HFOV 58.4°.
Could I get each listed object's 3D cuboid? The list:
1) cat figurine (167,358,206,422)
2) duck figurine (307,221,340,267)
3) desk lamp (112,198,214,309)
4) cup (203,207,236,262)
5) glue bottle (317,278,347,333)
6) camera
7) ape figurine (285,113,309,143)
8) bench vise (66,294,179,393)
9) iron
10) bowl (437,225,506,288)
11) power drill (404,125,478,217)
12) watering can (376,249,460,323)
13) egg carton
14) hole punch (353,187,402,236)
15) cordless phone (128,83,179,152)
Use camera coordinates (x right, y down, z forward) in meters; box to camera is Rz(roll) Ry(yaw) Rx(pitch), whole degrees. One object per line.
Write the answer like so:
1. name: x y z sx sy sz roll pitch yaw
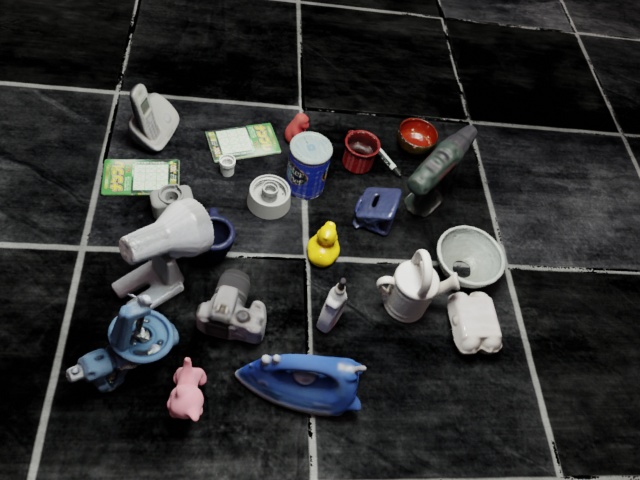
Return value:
1. cat figurine: -0.249 0.284 1.071 0.067 0.118 0.127 2 56 -9
2. duck figurine: 0.012 0.005 1.327 0.077 0.086 0.104 17 55 2
3. desk lamp: -0.322 0.032 1.169 0.204 0.213 0.117 -35 68 -28
4. cup: -0.237 -0.005 1.281 0.092 0.095 0.117 -3 57 -12
5. glue bottle: 0.033 0.127 1.195 0.037 0.173 0.078 29 56 10
6. camera: -0.175 0.131 1.198 0.143 0.101 0.137 13 55 -1
7. ape figurine: -0.053 -0.295 1.512 0.076 0.092 0.078 14 55 -1
8. bench vise: -0.355 0.194 1.050 0.121 0.220 0.208 34 57 13
9. iron: -0.036 0.258 1.114 0.258 0.141 0.118 9 55 -5
10. bowl: 0.349 0.053 1.364 0.167 0.075 0.167 5 56 -7
11. power drill: 0.287 -0.161 1.415 0.075 0.208 0.230 39 58 16
12. watering can: 0.214 0.091 1.241 0.173 0.194 0.100 -16 61 -20
13. egg carton: 0.341 0.185 1.277 0.107 0.069 0.150 0 57 -10
14. hole punch: 0.140 -0.079 1.404 0.101 0.091 0.109 20 55 3
15. cordless phone: -0.414 -0.324 1.407 0.094 0.185 0.147 16 55 1
